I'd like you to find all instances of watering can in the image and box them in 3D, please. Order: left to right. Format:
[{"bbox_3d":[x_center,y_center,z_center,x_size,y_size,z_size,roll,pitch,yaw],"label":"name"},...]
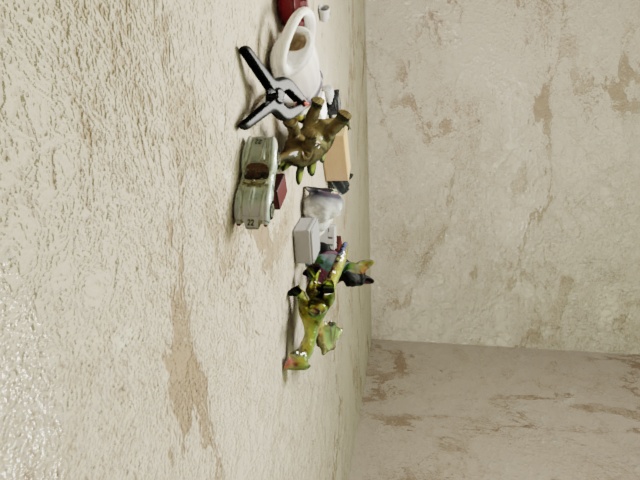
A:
[{"bbox_3d":[-0.073,-0.384,1.229,0.220,0.104,0.353,69,38,-66],"label":"watering can"}]

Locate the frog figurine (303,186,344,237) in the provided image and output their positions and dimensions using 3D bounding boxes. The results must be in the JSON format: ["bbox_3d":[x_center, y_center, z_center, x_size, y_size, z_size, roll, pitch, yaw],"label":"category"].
[{"bbox_3d":[0.005,-0.081,1.606,0.138,0.123,0.158,-5,108,-46],"label":"frog figurine"}]

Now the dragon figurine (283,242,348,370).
[{"bbox_3d":[0.013,0.209,1.495,0.418,0.122,0.237,-48,137,-43],"label":"dragon figurine"}]
